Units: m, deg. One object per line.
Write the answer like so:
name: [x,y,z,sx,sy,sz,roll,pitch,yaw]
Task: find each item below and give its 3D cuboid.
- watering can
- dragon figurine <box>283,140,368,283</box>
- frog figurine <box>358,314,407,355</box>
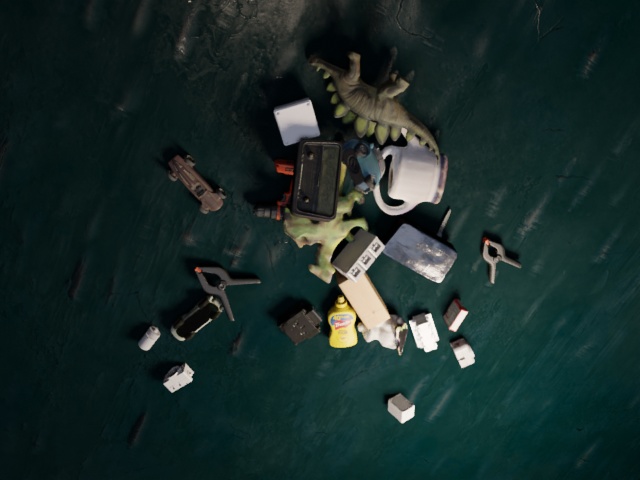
watering can: [0.278,-0.239,1.541,0.224,0.344,0.105,7,14,-6]
dragon figurine: [0.005,-0.077,1.535,0.244,0.408,0.122,-15,8,-22]
frog figurine: [0.216,0.312,1.782,0.160,0.125,0.134,10,-38,31]
